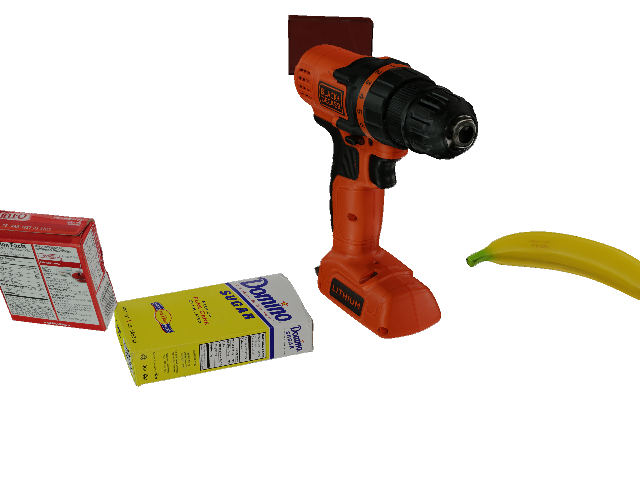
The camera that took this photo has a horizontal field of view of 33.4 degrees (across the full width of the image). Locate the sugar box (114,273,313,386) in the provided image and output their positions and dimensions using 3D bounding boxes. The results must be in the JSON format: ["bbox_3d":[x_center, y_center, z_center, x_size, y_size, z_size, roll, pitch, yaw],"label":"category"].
[{"bbox_3d":[-0.104,0.083,1.031,0.176,0.048,0.093,-12,33,-16],"label":"sugar box"}]

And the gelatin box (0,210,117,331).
[{"bbox_3d":[-0.187,0.021,0.741,0.073,0.089,0.030,5,44,11],"label":"gelatin box"}]

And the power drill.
[{"bbox_3d":[0.045,-0.032,0.731,0.057,0.188,0.185,-13,26,-24],"label":"power drill"}]

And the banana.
[{"bbox_3d":[0.247,0.024,1.045,0.198,0.037,0.069,10,47,26],"label":"banana"}]

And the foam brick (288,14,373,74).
[{"bbox_3d":[0.008,-0.178,0.977,0.078,0.051,0.053,2,16,-1],"label":"foam brick"}]
